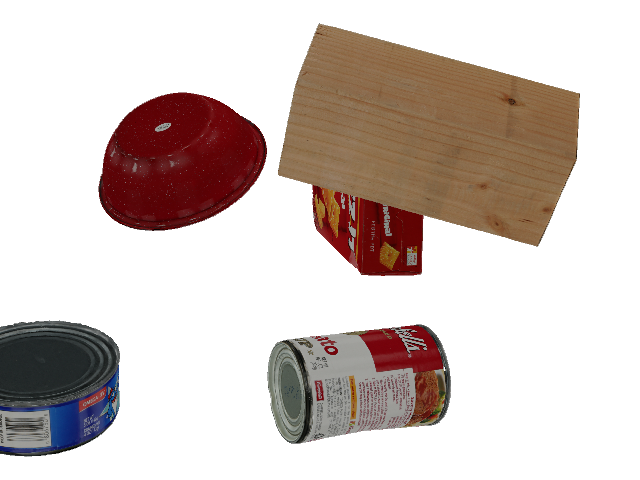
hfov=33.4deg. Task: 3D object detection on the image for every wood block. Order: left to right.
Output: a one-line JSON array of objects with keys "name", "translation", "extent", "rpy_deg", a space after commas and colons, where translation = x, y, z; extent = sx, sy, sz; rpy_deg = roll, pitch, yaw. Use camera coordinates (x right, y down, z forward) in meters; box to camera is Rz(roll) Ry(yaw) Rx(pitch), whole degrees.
[{"name": "wood block", "translation": [0.082, -0.081, 0.810], "extent": [0.206, 0.090, 0.090], "rpy_deg": [16, 43, 2]}]

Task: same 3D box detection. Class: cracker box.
[{"name": "cracker box", "translation": [0.045, -0.067, 1.112], "extent": [0.072, 0.164, 0.214], "rpy_deg": [-2, 13, -12]}]

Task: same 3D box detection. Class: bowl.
[{"name": "bowl", "translation": [-0.133, -0.084, 0.960], "extent": [0.162, 0.162, 0.055], "rpy_deg": [0, -44, 19]}]

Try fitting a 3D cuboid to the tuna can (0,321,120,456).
[{"name": "tuna can", "translation": [-0.148, 0.077, 0.562], "extent": [0.086, 0.034, 0.086], "rpy_deg": [2, 23, -1]}]

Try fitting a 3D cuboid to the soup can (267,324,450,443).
[{"name": "soup can", "translation": [0.024, 0.093, 0.696], "extent": [0.102, 0.068, 0.069], "rpy_deg": [-4, 2, -23]}]
